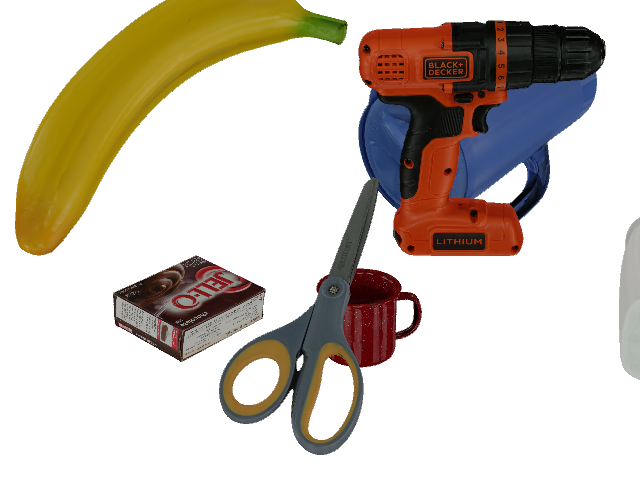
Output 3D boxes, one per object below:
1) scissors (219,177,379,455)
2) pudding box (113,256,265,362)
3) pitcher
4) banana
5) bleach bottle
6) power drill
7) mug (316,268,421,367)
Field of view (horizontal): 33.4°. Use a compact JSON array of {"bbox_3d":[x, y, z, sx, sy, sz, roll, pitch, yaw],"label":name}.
[{"bbox_3d":[-0.011,0.041,0.673,0.096,0.201,0.016,-2,-36,7],"label":"scissors"},{"bbox_3d":[-0.120,0.060,0.983,0.090,0.039,0.113,23,33,32],"label":"pudding box"},{"bbox_3d":[0.168,-0.115,1.050,0.145,0.149,0.242,31,47,34],"label":"pitcher"},{"bbox_3d":[-0.078,-0.074,0.508,0.070,0.197,0.037,40,-23,25],"label":"banana"},{"bbox_3d":[0.269,0.027,0.766,0.103,0.068,0.250,8,20,15],"label":"bleach bottle"},{"bbox_3d":[0.125,-0.080,0.838,0.184,0.188,0.057,1,27,8],"label":"power drill"},{"bbox_3d":[0.055,0.086,1.184,0.117,0.081,0.093,-5,24,-8],"label":"mug"}]
